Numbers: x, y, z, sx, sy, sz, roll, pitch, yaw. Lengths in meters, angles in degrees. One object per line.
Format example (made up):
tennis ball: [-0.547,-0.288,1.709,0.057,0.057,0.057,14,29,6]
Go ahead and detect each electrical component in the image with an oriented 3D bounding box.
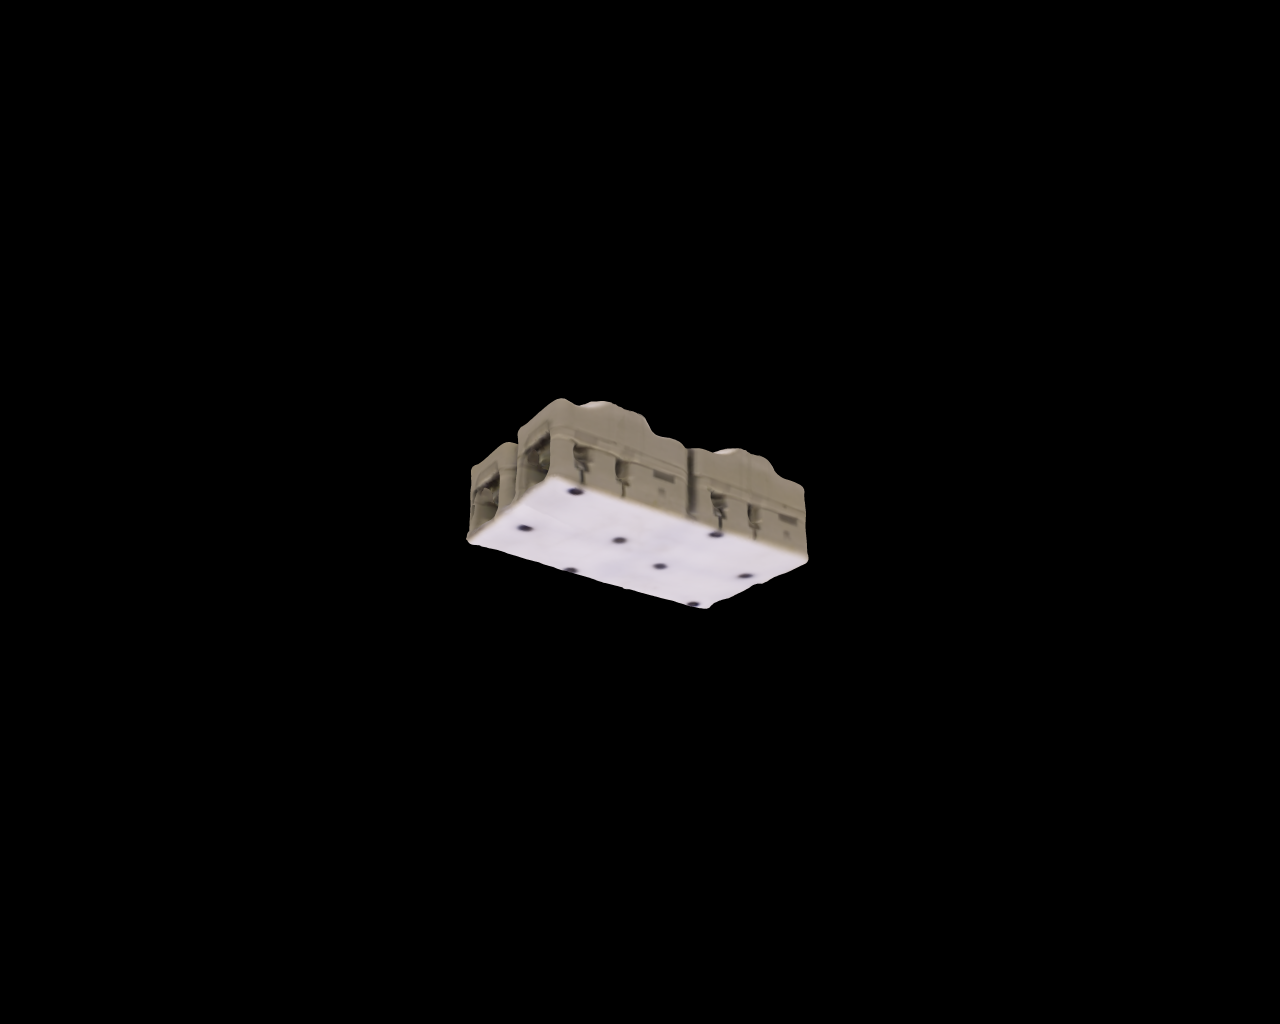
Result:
electrical component: [0.001,-0.003,0.650,0.186,0.060,0.105,18,-32,-31]
